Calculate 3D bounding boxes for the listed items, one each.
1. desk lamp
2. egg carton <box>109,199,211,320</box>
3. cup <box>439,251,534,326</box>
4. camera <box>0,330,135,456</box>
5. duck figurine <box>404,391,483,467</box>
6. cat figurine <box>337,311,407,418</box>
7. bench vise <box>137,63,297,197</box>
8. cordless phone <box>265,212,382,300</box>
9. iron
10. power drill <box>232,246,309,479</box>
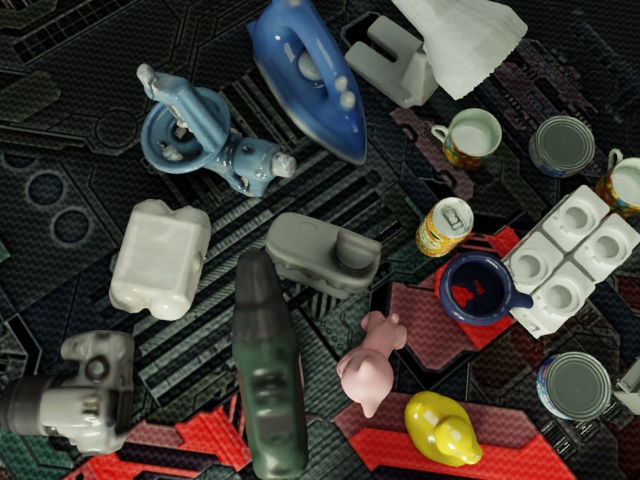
[{"bbox_3d":[0.141,-0.260,0.750,0.203,0.213,0.118,38,77,7],"label":"desk lamp"},{"bbox_3d":[-0.202,0.024,0.734,0.107,0.069,0.150,10,75,0],"label":"egg carton"},{"bbox_3d":[0.202,0.070,0.731,0.117,0.095,0.092,14,75,1],"label":"cup"},{"bbox_3d":[-0.298,0.177,0.674,0.137,0.101,0.143,1,76,-3],"label":"camera"},{"bbox_3d":[0.152,0.230,0.692,0.104,0.086,0.077,44,78,8],"label":"duck figurine"},{"bbox_3d":[0.065,0.145,0.693,0.067,0.118,0.128,28,76,4],"label":"cat figurine"},{"bbox_3d":[-0.131,-0.142,0.702,0.207,0.220,0.121,2,76,-2],"label":"bench vise"},{"bbox_3d":[0.006,0.002,0.691,0.147,0.185,0.094,17,75,2],"label":"cordless phone"},{"bbox_3d":[0.000,-0.231,0.772,0.119,0.141,0.258,-30,79,-10],"label":"iron"},{"bbox_3d":[-0.057,0.139,0.641,0.075,0.208,0.229,-9,76,-5],"label":"power drill"}]
